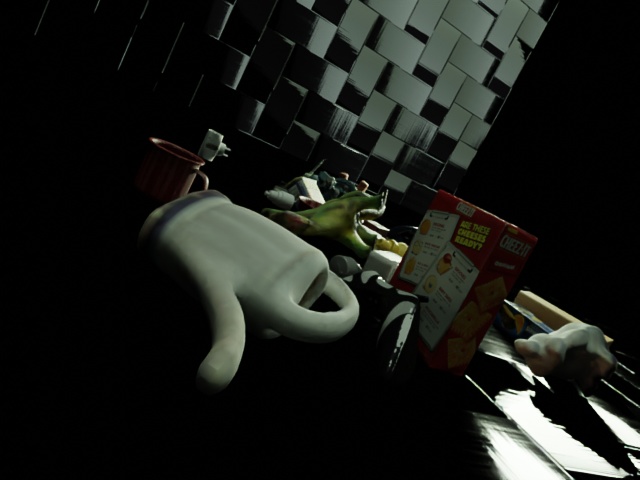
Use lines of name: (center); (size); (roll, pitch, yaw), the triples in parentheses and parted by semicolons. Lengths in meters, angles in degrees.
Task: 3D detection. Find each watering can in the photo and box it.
watering can: (-0.079, 0.033, 0.489); (0.226, 0.103, 0.348); (29, 10, 16)

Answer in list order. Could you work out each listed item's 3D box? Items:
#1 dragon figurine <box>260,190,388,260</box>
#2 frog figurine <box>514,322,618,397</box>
dragon figurine: (0.003, -0.051, 1.004); (0.243, 0.121, 0.412); (7, 8, 8)
frog figurine: (0.423, 0.196, 0.918); (0.159, 0.125, 0.135); (19, -24, 5)
